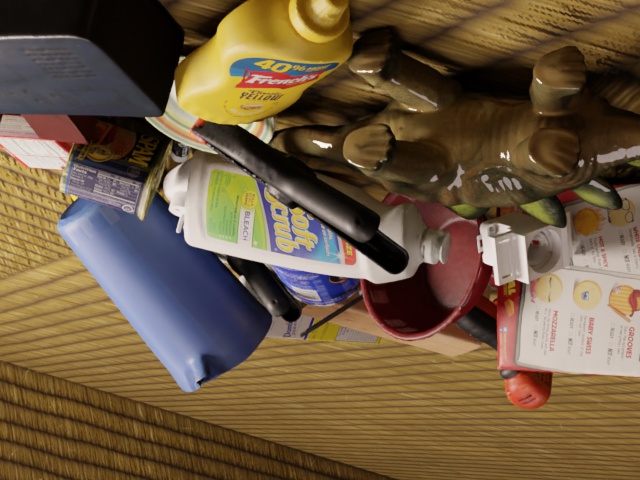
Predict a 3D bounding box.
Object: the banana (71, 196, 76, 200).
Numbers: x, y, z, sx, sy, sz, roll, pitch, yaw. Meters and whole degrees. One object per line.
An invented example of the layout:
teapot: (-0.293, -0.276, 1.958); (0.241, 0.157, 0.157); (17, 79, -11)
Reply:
banana: (-0.239, -0.039, 1.262); (0.070, 0.037, 0.197); (-22, 147, 31)

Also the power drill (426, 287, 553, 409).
power drill: (0.181, 0.061, 1.119); (0.187, 0.184, 0.057); (38, 130, -19)

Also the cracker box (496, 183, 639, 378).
cracker box: (0.260, 0.035, 0.919); (0.214, 0.164, 0.071); (-2, 177, 38)

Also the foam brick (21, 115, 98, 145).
foam brick: (-0.235, -0.126, 0.960); (0.053, 0.051, 0.078); (9, 162, 8)

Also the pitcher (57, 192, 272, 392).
pitcher: (-0.173, 0.036, 1.191); (0.242, 0.144, 0.149); (52, 157, -18)

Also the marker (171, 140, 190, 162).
marker: (-0.130, -0.102, 1.012); (0.020, 0.020, 0.121); (15, 163, -6)

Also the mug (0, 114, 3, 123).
mug: (-0.350, -0.124, 0.997); (0.093, 0.081, 0.117); (-2, 158, 39)

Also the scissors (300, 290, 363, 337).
scissors: (0.068, 0.045, 1.140); (0.201, 0.016, 0.096); (-27, 170, -43)

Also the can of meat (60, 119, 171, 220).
can of meat: (-0.196, -0.071, 1.031); (0.084, 0.102, 0.057); (17, 118, -5)

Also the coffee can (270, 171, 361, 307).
coffee can: (-0.007, 0.001, 1.109); (0.103, 0.103, 0.140); (8, 162, 14)

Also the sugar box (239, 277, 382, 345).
sugar box: (-0.011, 0.086, 1.336); (0.175, 0.048, 0.093); (9, -156, -34)

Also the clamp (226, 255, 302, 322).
clamp: (-0.079, 0.028, 1.202); (0.171, 0.039, 0.120); (53, 175, 18)

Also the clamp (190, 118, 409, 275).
clamp: (-0.020, -0.045, 0.855); (0.210, 0.036, 0.164); (35, 177, 10)

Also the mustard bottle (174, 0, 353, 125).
mustard bottle: (-0.031, -0.137, 0.766); (0.096, 0.058, 0.192); (0, 168, -27)

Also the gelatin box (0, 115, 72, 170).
gelatin box: (-0.286, -0.101, 1.108); (0.089, 0.030, 0.073); (5, 159, 23)

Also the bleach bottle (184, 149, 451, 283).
bleach bottle: (-0.002, -0.021, 0.982); (0.251, 0.102, 0.068); (10, -172, 24)

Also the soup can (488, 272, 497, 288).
soup can: (0.215, 0.012, 1.047); (0.102, 0.068, 0.068); (-4, 156, 40)

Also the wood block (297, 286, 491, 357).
wood block: (0.087, 0.065, 1.258); (0.206, 0.091, 0.090); (16, 162, -11)

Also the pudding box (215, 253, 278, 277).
pudding box: (-0.082, 0.008, 1.289); (0.113, 0.039, 0.090); (13, 163, -7)

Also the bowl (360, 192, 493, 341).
bowl: (0.110, 0.018, 0.998); (0.055, 0.162, 0.162); (14, 165, -38)
